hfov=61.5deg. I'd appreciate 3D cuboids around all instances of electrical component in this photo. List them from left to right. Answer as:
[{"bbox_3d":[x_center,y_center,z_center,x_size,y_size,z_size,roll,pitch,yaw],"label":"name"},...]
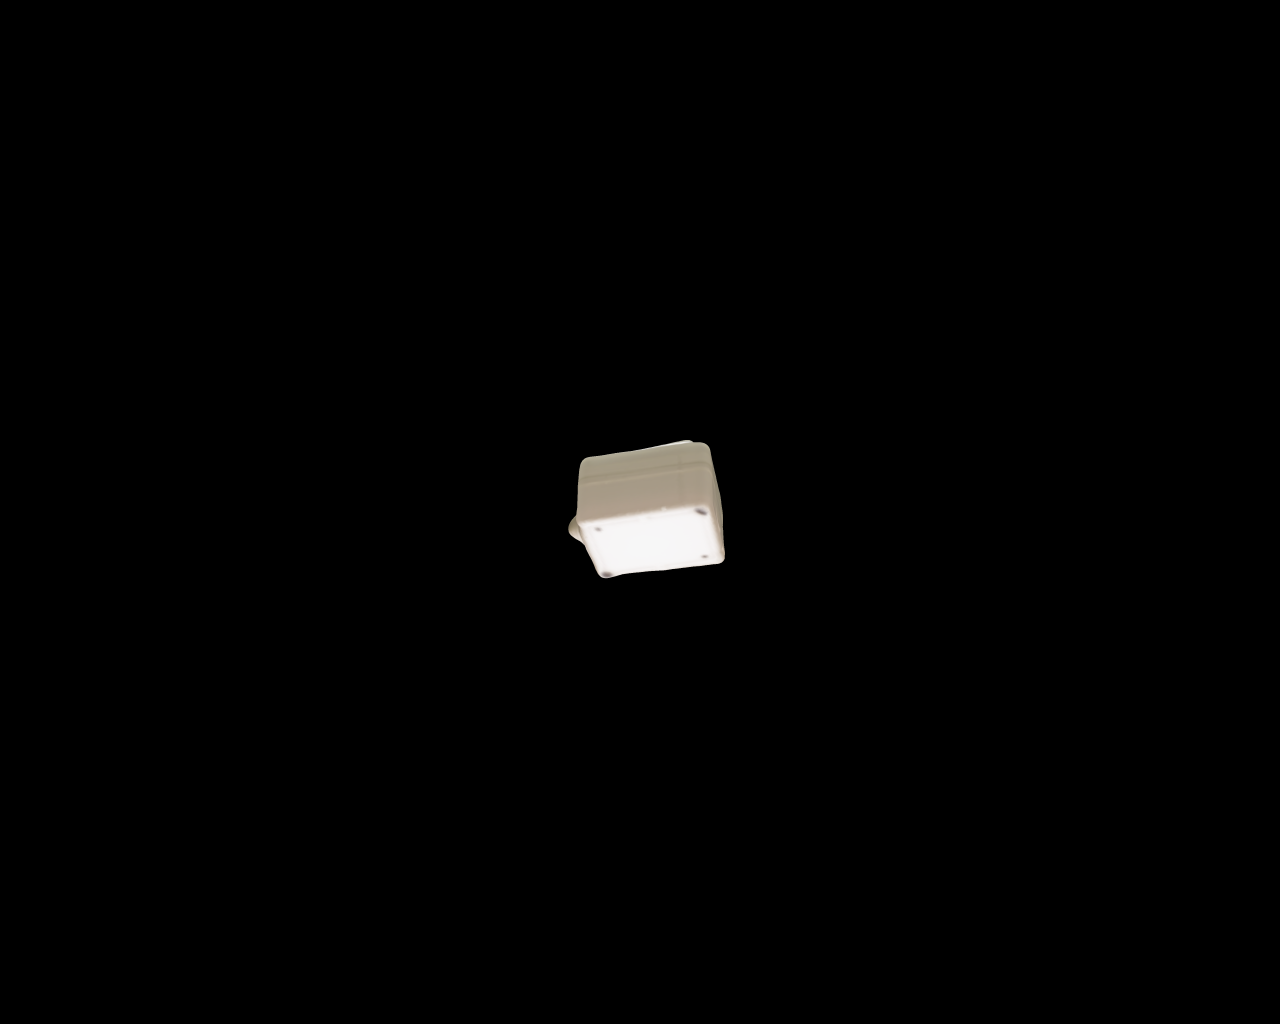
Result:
[{"bbox_3d":[0.001,-0.003,0.650,0.096,0.061,0.061,-7,-39,9],"label":"electrical component"}]
